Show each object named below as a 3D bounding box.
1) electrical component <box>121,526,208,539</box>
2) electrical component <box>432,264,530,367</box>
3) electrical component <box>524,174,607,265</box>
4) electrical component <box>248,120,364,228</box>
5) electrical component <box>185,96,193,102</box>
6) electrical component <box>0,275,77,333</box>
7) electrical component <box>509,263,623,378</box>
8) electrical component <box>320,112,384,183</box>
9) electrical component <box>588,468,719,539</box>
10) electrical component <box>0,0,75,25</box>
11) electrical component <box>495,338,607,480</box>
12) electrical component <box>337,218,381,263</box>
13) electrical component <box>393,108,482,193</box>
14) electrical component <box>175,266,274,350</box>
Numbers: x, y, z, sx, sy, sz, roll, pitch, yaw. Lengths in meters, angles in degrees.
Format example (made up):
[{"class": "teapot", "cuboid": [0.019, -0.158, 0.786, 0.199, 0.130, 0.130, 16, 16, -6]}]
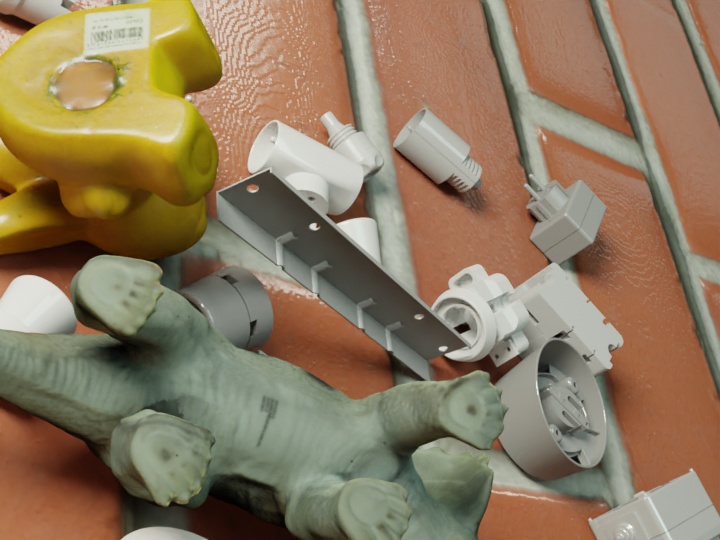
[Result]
[{"class": "electrical component", "cuboid": [-0.092, 0.181, 0.522, 0.099, 0.099, 0.064, 44, 47, -9]}, {"class": "electrical component", "cuboid": [0.089, 0.038, 0.830, 0.057, 0.058, 0.078, -18, 74, -51]}, {"class": "electrical component", "cuboid": [0.180, -0.057, 0.994, 0.077, 0.047, 0.065, 45, 40, -9]}, {"class": "electrical component", "cuboid": [-0.041, -0.062, 0.795, 0.077, 0.043, 0.079, 26, 46, -28]}, {"class": "electrical component", "cuboid": [-0.138, -0.094, 0.703, 0.083, 0.076, 0.047, 14, 52, -36]}, {"class": "electrical component", "cuboid": [-0.188, 0.036, 0.584, 0.045, 0.045, 0.055, 44, 41, -9]}, {"class": "electrical component", "cuboid": [0.163, 0.050, 0.891, 0.089, 0.056, 0.050, 48, 40, -4]}, {"class": "electrical component", "cuboid": [-0.010, -0.099, 0.859, 0.061, 0.035, 0.035, 53, 40, 7]}, {"class": "electrical component", "cuboid": [0.228, 0.203, 0.832, 0.096, 0.062, 0.061, -9, 68, -46]}, {"class": "electrical component", "cuboid": [-0.221, -0.185, 0.725, 0.046, 0.040, 0.040, 22, 47, -39]}, {"class": "electrical component", "cuboid": [0.150, 0.109, 0.827, 0.099, 0.064, 0.099, 24, 47, -29]}, {"class": "electrical component", "cuboid": [0.000, 0.000, 0.789, 0.044, 0.044, 0.065, -1, 67, -43]}, {"class": "electrical component", "cuboid": [0.073, -0.097, 0.927, 0.081, 0.043, 0.043, 39, 41, -14]}, {"class": "electrical component", "cuboid": [-0.090, 0.030, 0.673, 0.047, 0.055, 0.055, -23, 77, -45]}]
